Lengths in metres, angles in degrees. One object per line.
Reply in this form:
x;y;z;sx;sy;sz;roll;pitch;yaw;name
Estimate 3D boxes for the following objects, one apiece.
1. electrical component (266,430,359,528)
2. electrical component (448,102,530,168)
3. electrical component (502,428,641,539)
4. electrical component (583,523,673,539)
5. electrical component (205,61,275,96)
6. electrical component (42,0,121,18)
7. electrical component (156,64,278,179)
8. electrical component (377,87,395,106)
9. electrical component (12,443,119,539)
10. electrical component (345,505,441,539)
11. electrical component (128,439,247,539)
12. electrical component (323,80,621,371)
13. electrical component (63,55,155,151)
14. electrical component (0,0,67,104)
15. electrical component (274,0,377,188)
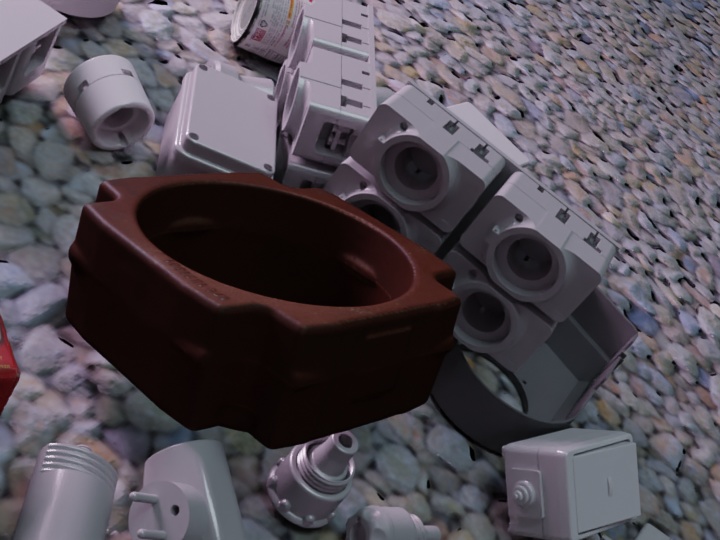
-0.023;0.119;0.637;0.048;0.062;0.048;23;37;-18;electrical component
0.099;-0.108;1.021;0.099;0.048;0.100;47;36;15;electrical component
0.142;0.145;0.729;0.096;0.061;0.061;-4;90;-43;electrical component
0.168;0.203;0.719;0.076;0.047;0.083;34;32;19;electrical component
-0.105;-0.145;0.892;0.055;0.045;0.045;16;39;-26;electrical component
-0.241;-0.253;0.887;0.108;0.060;0.108;23;37;-19;electrical component
-0.108;-0.096;0.821;0.078;0.057;0.113;22;37;-20;electrical component
0.021;-0.152;1.013;0.078;0.040;0.040;-5;52;-44;electrical component
-0.148;0.122;0.542;0.043;0.043;0.081;24;36;-18;electrical component
0.023;0.161;0.652;0.061;0.035;0.035;10;42;-37;electrical component
-0.092;0.129;0.554;0.079;0.043;0.077;33;35;-60;electrical component
0.070;-0.028;0.750;0.186;0.105;0.060;39;35;3;electrical component
-0.183;-0.121;0.789;0.055;0.055;0.047;-6;56;-44;electrical component
-0.317;-0.186;0.743;0.186;0.060;0.105;34;34;-4;electrical component
-0.033;-0.137;0.883;0.060;0.105;0.186;14;39;-12;electrical component
